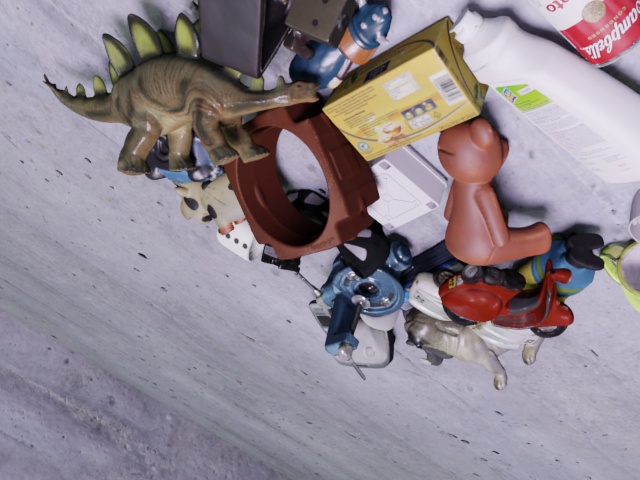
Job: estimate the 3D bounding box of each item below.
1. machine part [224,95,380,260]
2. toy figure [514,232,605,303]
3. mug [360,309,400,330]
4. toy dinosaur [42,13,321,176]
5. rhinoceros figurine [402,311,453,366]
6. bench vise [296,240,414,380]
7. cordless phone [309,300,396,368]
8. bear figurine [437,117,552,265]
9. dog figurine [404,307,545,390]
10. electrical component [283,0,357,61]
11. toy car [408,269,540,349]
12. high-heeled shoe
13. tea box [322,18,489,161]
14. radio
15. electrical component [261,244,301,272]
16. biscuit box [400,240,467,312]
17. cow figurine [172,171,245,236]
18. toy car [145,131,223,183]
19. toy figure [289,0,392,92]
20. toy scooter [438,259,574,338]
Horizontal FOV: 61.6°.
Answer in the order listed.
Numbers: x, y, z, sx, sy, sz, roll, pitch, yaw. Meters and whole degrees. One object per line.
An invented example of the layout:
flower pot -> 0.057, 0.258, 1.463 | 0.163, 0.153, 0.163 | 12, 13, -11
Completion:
machine part -> -0.028, -0.084, 0.750 | 0.202, 0.087, 0.200 | -17, 100, 45
toy figure -> 0.334, 0.049, 0.774 | 0.089, 0.082, 0.180 | 34, 155, 15
mug -> 0.104, 0.132, 1.032 | 0.110, 0.081, 0.107 | 4, 149, 19
toy dinosaur -> -0.212, -0.187, 0.712 | 0.472, 0.105, 0.198 | 0, 97, 27
rhinoceros figurine -> 0.212, 0.179, 1.032 | 0.112, 0.073, 0.190 | -1, 138, 31
bench vise -> 0.050, 0.101, 0.890 | 0.224, 0.241, 0.128 | -22, 122, 35
cordless phone -> 0.068, 0.183, 1.125 | 0.147, 0.089, 0.184 | -5, 132, 37
bear figurine -> 0.211, -0.072, 0.682 | 0.120, 0.132, 0.195 | -147, 47, -60
dog figurine -> 0.255, 0.134, 0.886 | 0.190, 0.172, 0.121 | 32, -174, -16
electrical component -> 0.001, -0.244, 0.576 | 0.078, 0.102, 0.045 | 25, -169, 23
toy car -> 0.234, 0.108, 0.816 | 0.202, 0.056, 0.073 | 25, 147, 8
high-heeled shoe -> -0.002, -0.003, 0.856 | 0.249, 0.145, 0.086 | 1, 139, 28
tea box -> 0.099, -0.170, 0.635 | 0.170, 0.068, 0.098 | -14, 130, 45
radio -> -0.061, -0.288, 0.519 | 0.073, 0.131, 0.229 | 22, 146, 4
electrical component -> -0.073, 0.010, 0.973 | 0.047, 0.074, 0.119 | 13, -174, -35
biscuit box -> 0.185, 0.058, 0.894 | 0.059, 0.063, 0.202 | 34, 146, -14
cow figurine -> -0.166, -0.078, 0.902 | 0.195, 0.085, 0.127 | -21, 103, 36
toy car -> -0.201, -0.145, 0.830 | 0.162, 0.103, 0.109 | 10, 106, 25
toy figure -> 0.026, -0.224, 0.619 | 0.154, 0.058, 0.064 | -21, 126, 43
toy scooter -> 0.257, 0.069, 0.714 | 0.184, 0.075, 0.135 | 12, 145, 5
